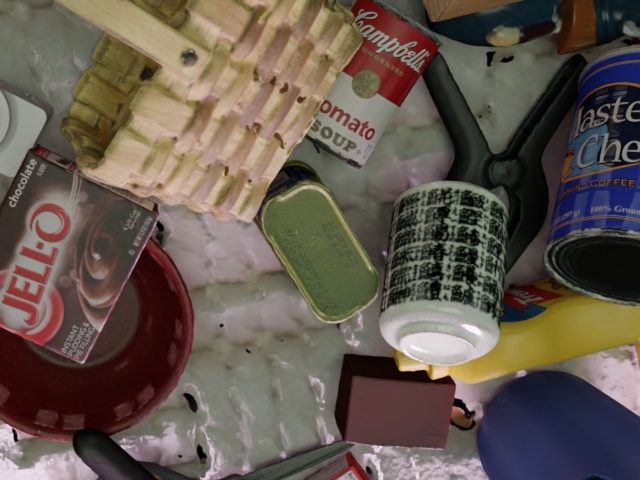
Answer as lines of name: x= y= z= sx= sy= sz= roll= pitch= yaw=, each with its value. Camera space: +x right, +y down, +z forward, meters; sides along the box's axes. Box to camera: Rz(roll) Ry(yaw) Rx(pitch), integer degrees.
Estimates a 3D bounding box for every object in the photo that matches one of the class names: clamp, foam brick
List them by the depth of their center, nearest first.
clamp: x=-0.101 y=0.226 z=0.762 sx=0.209 sy=0.036 sz=0.165 roll=22 pitch=118 yaw=-14
clamp: x=0.137 y=-0.057 z=0.764 sx=0.120 sy=0.039 sz=0.171 roll=-6 pitch=105 yaw=-1
foam brick: x=0.053 y=0.118 z=0.780 sx=0.078 sy=0.051 sz=0.053 roll=7 pitch=101 yaw=-9

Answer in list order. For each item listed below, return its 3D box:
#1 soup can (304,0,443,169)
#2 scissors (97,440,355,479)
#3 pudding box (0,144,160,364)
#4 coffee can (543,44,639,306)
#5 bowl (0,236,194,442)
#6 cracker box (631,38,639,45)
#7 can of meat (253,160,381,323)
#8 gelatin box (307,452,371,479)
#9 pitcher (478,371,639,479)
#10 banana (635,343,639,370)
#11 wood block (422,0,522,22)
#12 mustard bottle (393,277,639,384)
soup can: x=0.027 y=-0.108 z=0.721 sx=0.068 sy=0.068 sz=0.102 roll=31 pitch=98 yaw=-13
scissors: x=-0.081 y=0.174 z=0.790 sx=0.202 sy=0.016 sz=0.096 roll=-35 pitch=104 yaw=0
pudding box: x=-0.165 y=0.009 z=0.675 sx=0.090 sy=0.039 sz=0.113 roll=27 pitch=97 yaw=-12
coffee can: x=0.209 y=-0.041 z=0.695 sx=0.102 sy=0.103 sz=0.140 roll=22 pitch=66 yaw=-12
bowl: x=-0.168 y=0.053 z=0.733 sx=0.162 sy=0.055 sz=0.162 roll=-2 pitch=101 yaw=-8
cracker box: x=0.344 y=-0.111 z=0.717 sx=0.213 sy=0.164 sz=0.072 roll=26 pitch=94 yaw=-13
can of meat: x=-0.005 y=0.001 z=0.731 sx=0.057 sy=0.084 sz=0.102 roll=-32 pitch=104 yaw=-1
gelatin box: x=0.008 y=0.214 z=0.803 sx=0.089 sy=0.030 sz=0.073 roll=-35 pitch=104 yaw=3
pitcher: x=0.197 y=0.182 z=0.714 sx=0.145 sy=0.243 sz=0.149 roll=-2 pitch=102 yaw=-8
banana: x=0.294 y=0.129 z=0.827 sx=0.197 sy=0.037 sz=0.069 roll=46 pitch=65 yaw=-16
wood block: x=0.159 y=-0.217 z=0.674 sx=0.205 sy=0.090 sz=0.091 roll=-18 pitch=80 yaw=-17
mustard bottle: x=0.146 y=0.061 z=0.758 sx=0.191 sy=0.096 sz=0.058 roll=-14 pitch=103 yaw=-5
